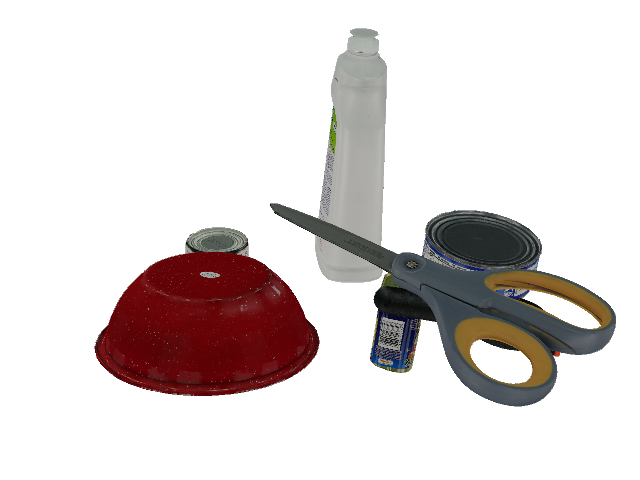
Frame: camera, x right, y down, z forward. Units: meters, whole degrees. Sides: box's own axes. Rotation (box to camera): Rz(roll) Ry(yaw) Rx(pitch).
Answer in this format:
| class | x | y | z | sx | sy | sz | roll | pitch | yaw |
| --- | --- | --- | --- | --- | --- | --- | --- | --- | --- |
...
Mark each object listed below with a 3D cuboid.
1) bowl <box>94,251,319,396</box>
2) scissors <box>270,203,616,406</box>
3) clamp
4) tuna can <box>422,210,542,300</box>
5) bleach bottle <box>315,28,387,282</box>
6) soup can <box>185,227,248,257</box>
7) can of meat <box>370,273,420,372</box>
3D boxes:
| class | x | y | z | sx | sy | sz | roll | pitch | yaw |
| --- | --- | --- | --- | --- | --- | --- | --- | --- | --- |
| bowl | -0.080 | 0.049 | 0.763 | 0.162 | 0.055 | 0.162 | 1 | 20 | -1 |
| scissors | 0.048 | 0.030 | 0.551 | 0.202 | 0.016 | 0.096 | 14 | 43 | 18 |
| clamp | 0.146 | 0.060 | 0.992 | 0.172 | 0.039 | 0.120 | 19 | 30 | 18 |
| tuna can | 0.118 | 0.012 | 0.789 | 0.086 | 0.034 | 0.086 | 5 | 29 | -3 |
| bleach bottle | 0.036 | -0.089 | 1.093 | 0.068 | 0.251 | 0.102 | -1 | 28 | -9 |
| soup can | -0.112 | 0.045 | 1.155 | 0.068 | 0.102 | 0.068 | 1 | 25 | -1 |
| can of meat | 0.095 | 0.099 | 1.285 | 0.057 | 0.084 | 0.102 | 11 | 25 | 7 |
